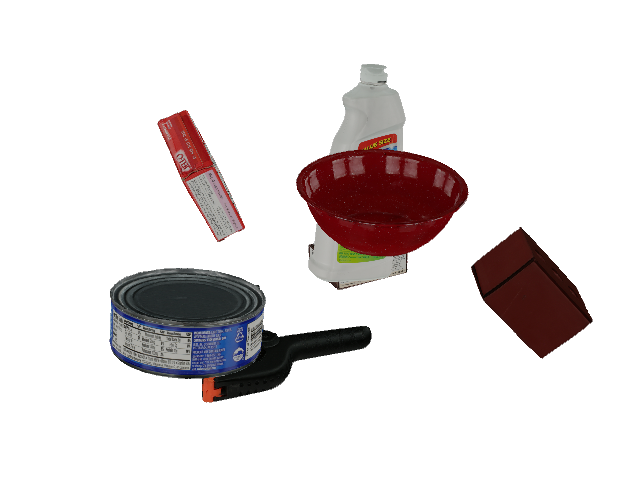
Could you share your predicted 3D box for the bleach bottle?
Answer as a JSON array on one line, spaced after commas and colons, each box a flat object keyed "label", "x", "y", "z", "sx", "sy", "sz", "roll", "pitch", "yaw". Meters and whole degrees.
[{"label": "bleach bottle", "x": 0.045, "y": -0.080, "z": 1.253, "sx": 0.102, "sy": 0.251, "sz": 0.068, "roll": -3, "pitch": 19, "yaw": -20}]

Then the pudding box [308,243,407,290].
[{"label": "pudding box", "x": 0.052, "y": 0.025, "z": 1.489, "sx": 0.113, "sy": 0.039, "sz": 0.090, "roll": -15, "pitch": 27, "yaw": -23}]

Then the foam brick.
[{"label": "foam brick", "x": 0.163, "y": 0.041, "z": 0.824, "sx": 0.051, "sy": 0.078, "sz": 0.053, "roll": -39, "pitch": 23, "yaw": 16}]

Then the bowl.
[{"label": "bowl", "x": 0.057, "y": -0.030, "z": 1.014, "sx": 0.162, "sy": 0.055, "sz": 0.162, "roll": 2, "pitch": 29, "yaw": -1}]

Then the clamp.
[{"label": "clamp", "x": -0.050, "y": 0.117, "z": 1.145, "sx": 0.165, "sy": 0.036, "sz": 0.209, "roll": 15, "pitch": 28, "yaw": 21}]

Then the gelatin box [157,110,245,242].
[{"label": "gelatin box", "x": -0.099, "y": -0.053, "z": 0.885, "sx": 0.030, "sy": 0.073, "sz": 0.089, "roll": -27, "pitch": -38, "yaw": -2}]

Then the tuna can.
[{"label": "tuna can", "x": -0.074, "y": 0.045, "z": 0.594, "sx": 0.086, "sy": 0.034, "sz": 0.086, "roll": 5, "pitch": 17, "yaw": -2}]
